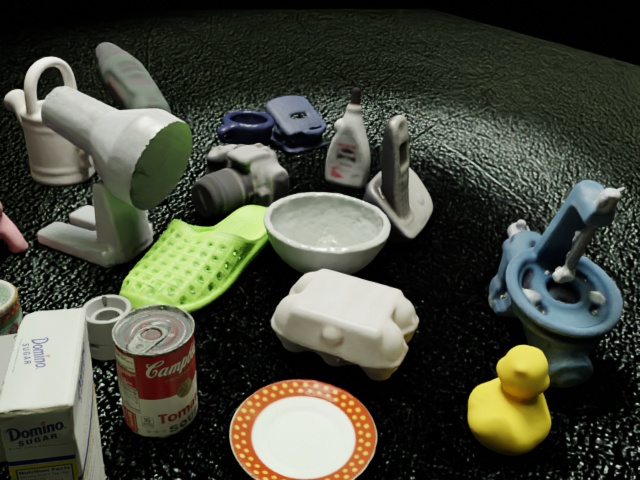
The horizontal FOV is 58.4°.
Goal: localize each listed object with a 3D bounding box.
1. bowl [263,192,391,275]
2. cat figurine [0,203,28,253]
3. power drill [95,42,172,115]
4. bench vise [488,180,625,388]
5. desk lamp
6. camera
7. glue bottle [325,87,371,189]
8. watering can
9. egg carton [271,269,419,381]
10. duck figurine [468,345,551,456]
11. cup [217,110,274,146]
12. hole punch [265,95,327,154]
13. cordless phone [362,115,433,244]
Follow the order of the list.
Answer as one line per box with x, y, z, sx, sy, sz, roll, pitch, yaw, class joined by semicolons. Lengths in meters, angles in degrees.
0.007;0.003;0.765;0.167;0.075;0.167;4;30;-2;bowl
-0.443;-0.048;0.742;0.127;0.118;0.067;26;36;32;cat figurine
-0.302;-0.189;0.916;0.076;0.208;0.228;-17;36;-32;power drill
0.245;0.020;0.626;0.122;0.220;0.207;-7;32;-20;bench vise
-0.266;-0.077;0.723;0.202;0.214;0.118;15;32;18;desk lamp
-0.137;-0.094;0.885;0.142;0.101;0.137;27;37;34;camera
0.053;-0.176;0.982;0.078;0.173;0.037;12;31;12;glue bottle
-0.433;-0.195;0.922;0.173;0.194;0.101;6;30;2;watering can
0.027;0.090;0.622;0.150;0.069;0.107;15;31;16;egg carton
0.185;0.142;0.539;0.077;0.086;0.105;22;34;28;duck figurine
-0.137;-0.172;1.026;0.091;0.095;0.118;24;35;29;cup
-0.046;-0.234;1.150;0.109;0.091;0.100;-20;38;-37;hole punch
0.124;-0.102;0.852;0.094;0.185;0.148;15;32;18;cordless phone
